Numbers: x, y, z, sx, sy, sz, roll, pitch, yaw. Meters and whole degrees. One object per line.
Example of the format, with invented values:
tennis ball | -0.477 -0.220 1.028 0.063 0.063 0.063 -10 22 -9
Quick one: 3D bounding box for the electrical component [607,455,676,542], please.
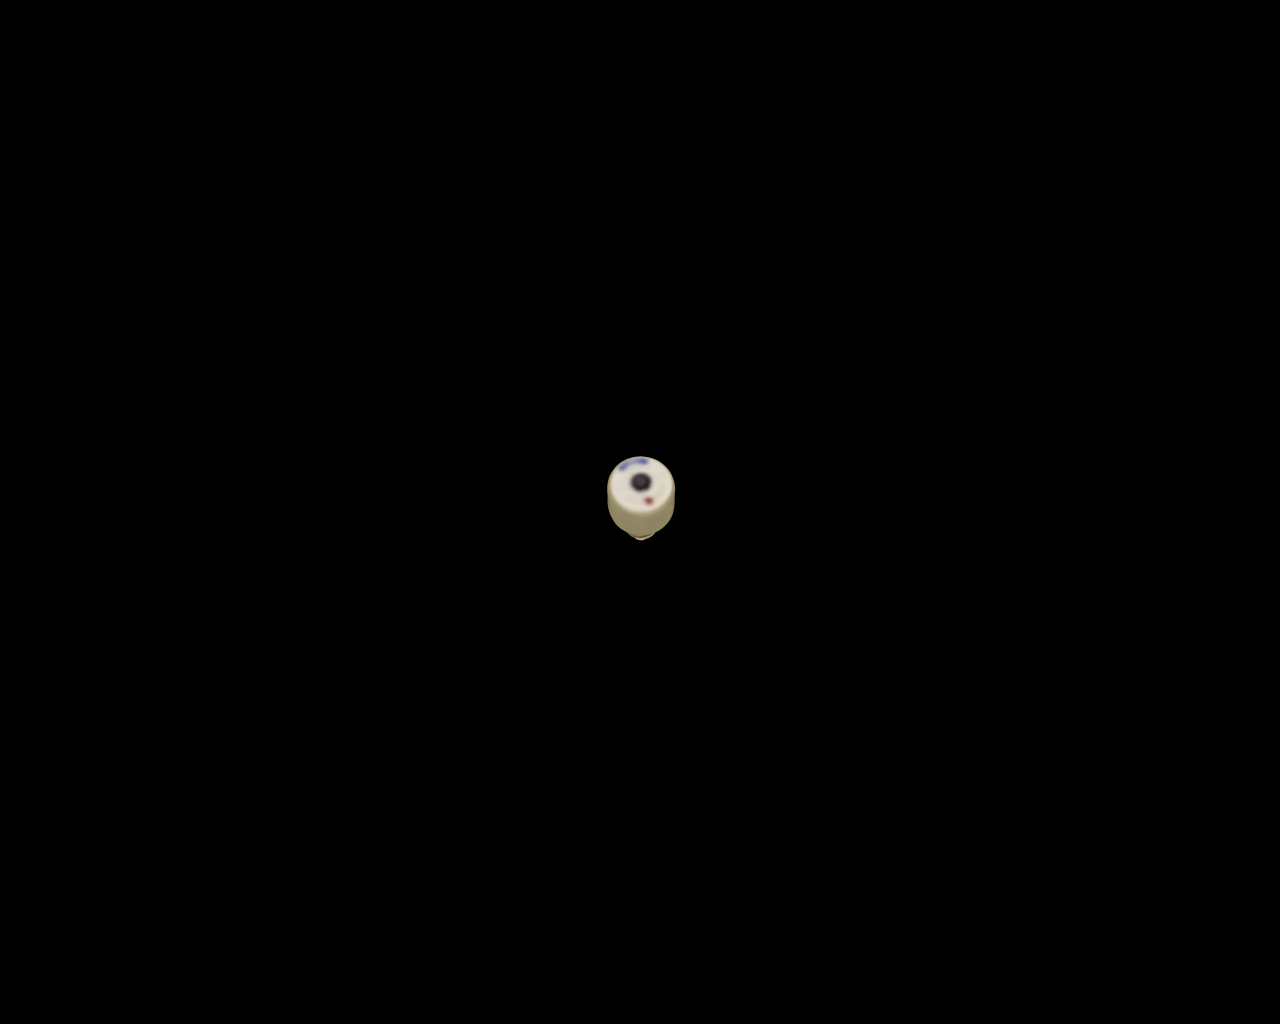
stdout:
electrical component | 0.001 -0.003 0.650 0.040 0.040 0.078 0 -25 0
